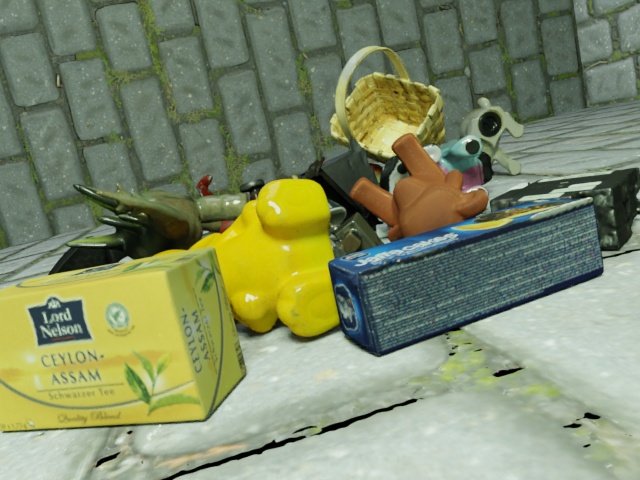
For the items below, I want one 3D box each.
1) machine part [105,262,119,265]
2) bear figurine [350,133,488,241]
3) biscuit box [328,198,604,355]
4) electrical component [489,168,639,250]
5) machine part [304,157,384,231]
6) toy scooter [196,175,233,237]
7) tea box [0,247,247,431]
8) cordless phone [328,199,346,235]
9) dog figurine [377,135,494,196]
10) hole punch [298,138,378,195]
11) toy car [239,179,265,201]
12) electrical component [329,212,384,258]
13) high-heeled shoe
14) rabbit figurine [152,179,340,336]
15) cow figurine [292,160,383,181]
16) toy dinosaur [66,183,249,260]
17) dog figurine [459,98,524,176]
[{"bbox_3d":[-0.300,0.072,0.659,0.179,0.056,0.179,-12,9,2],"label":"machine part"},{"bbox_3d":[0.107,-0.045,0.614,0.120,0.132,0.196,-47,-2,13],"label":"bear figurine"},{"bbox_3d":[0.110,0.020,0.403,0.203,0.062,0.059,-16,9,-17],"label":"biscuit box"},{"bbox_3d":[0.234,-0.025,0.517,0.115,0.058,0.134,-6,12,45],"label":"electrical component"},{"bbox_3d":[0.032,-0.057,0.764,0.039,0.138,0.084,-51,26,-15],"label":"machine part"},{"bbox_3d":[-0.210,-0.032,0.894,0.184,0.135,0.075,-14,11,2],"label":"toy scooter"},{"bbox_3d":[-0.147,0.068,0.367,0.170,0.098,0.068,-11,9,20],"label":"tea box"},{"bbox_3d":[-0.001,-0.002,0.681,0.146,0.088,0.184,-20,23,-40],"label":"cordless phone"},{"bbox_3d":[0.185,-0.096,0.849,0.192,0.108,0.219,-14,5,8],"label":"dog figurine"},{"bbox_3d":[0.034,-0.083,0.902,0.116,0.142,0.092,-28,9,-20],"label":"hole punch"},{"bbox_3d":[-0.094,-0.044,0.863,0.053,0.089,0.202,-15,0,1],"label":"toy car"},{"bbox_3d":[0.036,0.005,0.565,0.045,0.078,0.102,-37,10,15],"label":"electrical component"},{"bbox_3d":[-0.396,0.047,0.861,0.145,0.086,0.249,-14,5,15],"label":"high-heeled shoe"},{"bbox_3d":[-0.079,0.025,0.457,0.173,0.121,0.162,-17,6,-18],"label":"rabbit figurine"},{"bbox_3d":[0.015,-0.082,0.988,0.195,0.127,0.085,1,9,-4],"label":"cow figurine"},{"bbox_3d":[-0.191,-0.012,0.640,0.198,0.105,0.471,6,-8,-21],"label":"toy dinosaur"},{"bbox_3d":[0.313,-0.204,1.104,0.121,0.172,0.191,-4,16,-10],"label":"dog figurine"}]
